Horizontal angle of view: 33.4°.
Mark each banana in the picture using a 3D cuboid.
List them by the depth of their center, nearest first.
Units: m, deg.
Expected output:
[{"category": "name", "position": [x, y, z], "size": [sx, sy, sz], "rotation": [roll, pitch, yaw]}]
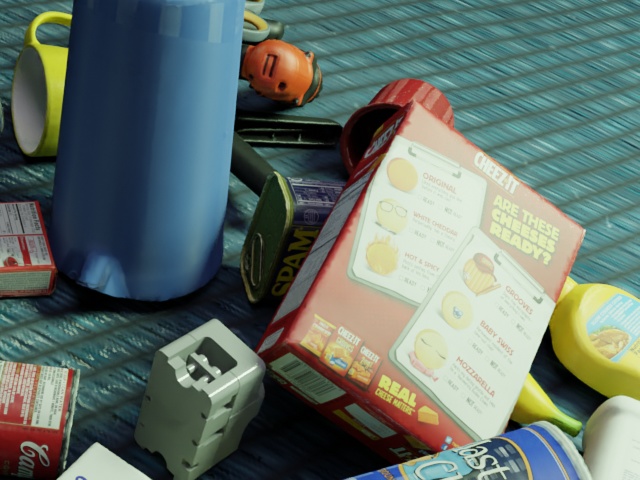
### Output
[{"category": "banana", "position": [0.140, 0.075, 0.836], "size": [0.069, 0.037, 0.198], "rotation": [16, 38, -25]}]

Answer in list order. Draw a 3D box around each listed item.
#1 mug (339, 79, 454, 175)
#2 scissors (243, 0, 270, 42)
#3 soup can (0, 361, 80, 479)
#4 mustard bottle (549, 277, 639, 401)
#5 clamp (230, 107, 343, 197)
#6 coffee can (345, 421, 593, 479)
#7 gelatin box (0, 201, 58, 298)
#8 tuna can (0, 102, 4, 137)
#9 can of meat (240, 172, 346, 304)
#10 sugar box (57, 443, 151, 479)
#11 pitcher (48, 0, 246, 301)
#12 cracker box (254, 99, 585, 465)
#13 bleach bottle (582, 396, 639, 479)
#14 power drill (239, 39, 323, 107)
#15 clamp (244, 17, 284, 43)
[{"category": "mug", "position": [0.081, -0.086, 0.965], "size": [0.117, 0.093, 0.081], "rotation": [51, 34, -11]}, {"category": "scissors", "position": [-0.132, -0.220, 1.014], "size": [0.201, 0.016, 0.096], "rotation": [-9, 48, -37]}, {"category": "soup can", "position": [-0.198, 0.103, 0.631], "size": [0.102, 0.069, 0.068], "rotation": [10, 40, -12]}, {"category": "mustard bottle", "position": [0.243, 0.088, 0.843], "size": [0.192, 0.058, 0.096], "rotation": [39, 48, 21]}, {"category": "clamp", "position": [-0.085, -0.100, 0.940], "size": [0.210, 0.036, 0.164], "rotation": [25, 31, 12]}, {"category": "coffee can", "position": [0.080, 0.172, 0.613], "size": [0.140, 0.103, 0.103], "rotation": [-13, 47, -12]}, {"category": "gelatin box", "position": [-0.237, 0.007, 0.756], "size": [0.089, 0.030, 0.073], "rotation": [-3, 43, -26]}, {"category": "tuna can", "position": [-0.287, -0.097, 0.812], "size": [0.086, 0.086, 0.033], "rotation": [25, 41, 6]}, {"category": "can of meat", "position": [-0.005, 0.001, 0.807], "size": [0.083, 0.102, 0.057], "rotation": [3, 41, -23]}, {"category": "sugar box", "position": [-0.086, 0.197, 0.588], "size": [0.176, 0.048, 0.093], "rotation": [29, 41, 16]}, {"category": "pitcher", "position": [-0.117, -0.092, 0.753], "size": [0.144, 0.243, 0.149], "rotation": [-9, 41, -27]}, {"category": "cracker box", "position": [0.071, 0.038, 0.731], "size": [0.164, 0.072, 0.213], "rotation": [36, 60, -12]}, {"category": "bleach bottle", "position": [0.189, 0.214, 0.674], "size": [0.102, 0.068, 0.250], "rotation": [28, 42, 10]}, {"category": "power drill", "position": [-0.091, -0.166, 0.964], "size": [0.188, 0.057, 0.184], "rotation": [14, 4, 7]}, {"category": "clamp", "position": [-0.120, -0.222, 1.067], "size": [0.120, 0.039, 0.171], "rotation": [35, 43, 23]}]
